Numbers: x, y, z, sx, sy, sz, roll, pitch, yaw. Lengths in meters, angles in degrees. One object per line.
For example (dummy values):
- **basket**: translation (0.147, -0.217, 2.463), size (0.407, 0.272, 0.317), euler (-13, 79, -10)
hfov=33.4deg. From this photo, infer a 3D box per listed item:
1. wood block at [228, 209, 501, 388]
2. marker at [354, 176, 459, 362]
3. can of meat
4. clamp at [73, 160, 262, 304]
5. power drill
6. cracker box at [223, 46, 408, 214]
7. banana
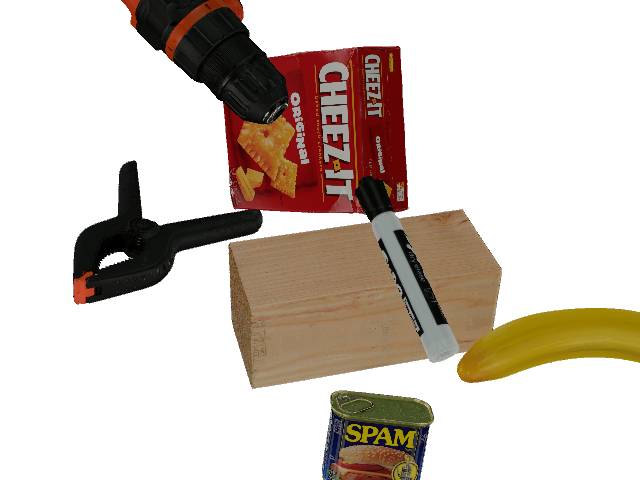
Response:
- **wood block**: translation (0.033, 0.047, 0.890), size (0.206, 0.090, 0.091), euler (-8, 37, -13)
- **marker**: translation (0.049, 0.014, 0.626), size (0.020, 0.121, 0.020), euler (-19, -23, -9)
- **can of meat**: translation (0.054, 0.202, 1.057), size (0.102, 0.084, 0.057), euler (7, 16, -4)
- **clamp**: translation (-0.178, -0.008, 1.033), size (0.165, 0.036, 0.209), euler (25, 39, 23)
- **power drill**: translation (-0.044, -0.181, 0.737), size (0.187, 0.184, 0.057), euler (-37, -10, -34)
- **cracker box**: translation (-0.012, -0.112, 1.111), size (0.071, 0.164, 0.214), euler (-10, 10, -41)
- **banana**: translation (0.195, 0.078, 0.788), size (0.197, 0.037, 0.069), euler (2, 33, -5)
